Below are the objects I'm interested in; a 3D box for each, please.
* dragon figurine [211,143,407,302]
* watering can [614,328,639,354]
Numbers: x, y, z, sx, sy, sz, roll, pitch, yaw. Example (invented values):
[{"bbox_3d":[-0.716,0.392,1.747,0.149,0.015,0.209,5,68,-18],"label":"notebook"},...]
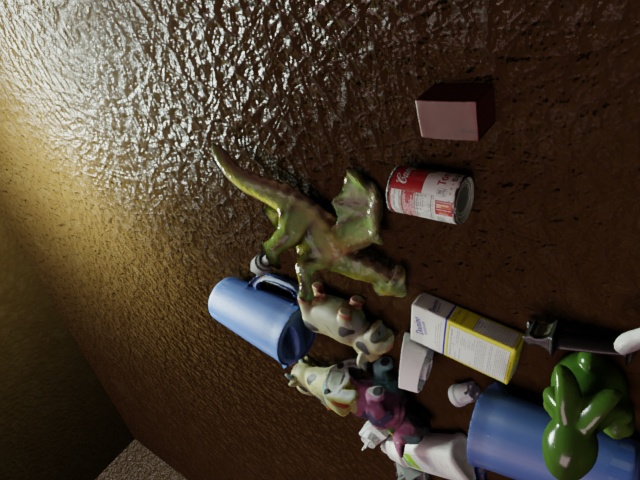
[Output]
[{"bbox_3d":[0.003,-0.044,0.872,0.240,0.124,0.407,-30,103,34],"label":"dragon figurine"},{"bbox_3d":[0.471,0.066,0.490,0.226,0.106,0.339,34,140,15],"label":"watering can"}]
